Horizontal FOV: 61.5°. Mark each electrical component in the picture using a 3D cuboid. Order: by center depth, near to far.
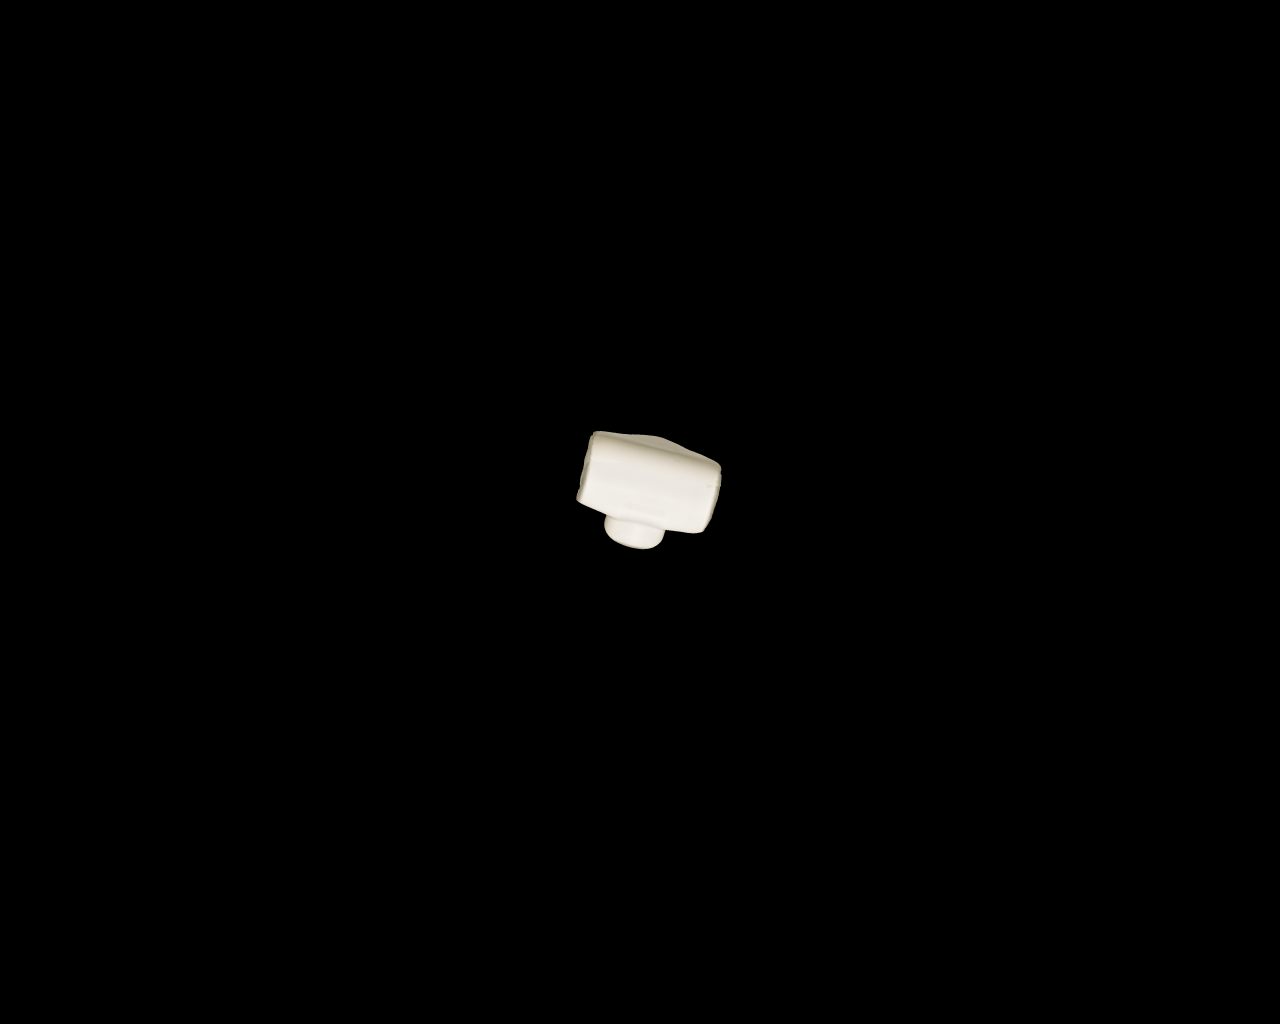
[{"bbox_3d":[0.001,-0.003,0.650,0.077,0.079,0.043,14,26,-7],"label":"electrical component"}]
